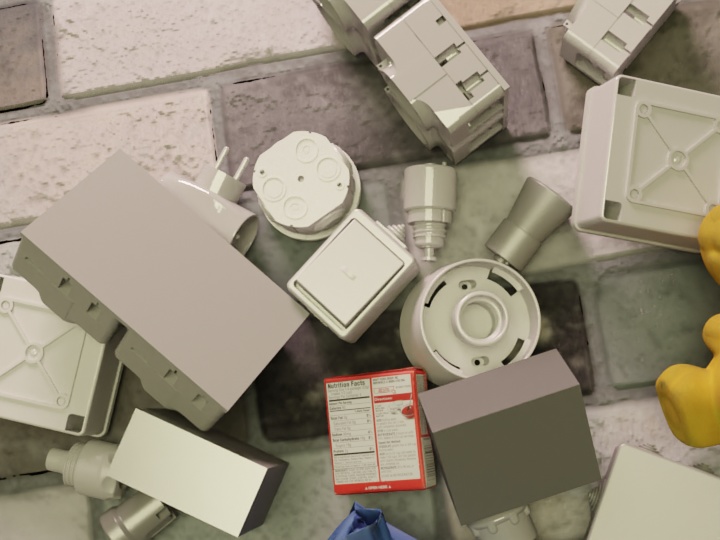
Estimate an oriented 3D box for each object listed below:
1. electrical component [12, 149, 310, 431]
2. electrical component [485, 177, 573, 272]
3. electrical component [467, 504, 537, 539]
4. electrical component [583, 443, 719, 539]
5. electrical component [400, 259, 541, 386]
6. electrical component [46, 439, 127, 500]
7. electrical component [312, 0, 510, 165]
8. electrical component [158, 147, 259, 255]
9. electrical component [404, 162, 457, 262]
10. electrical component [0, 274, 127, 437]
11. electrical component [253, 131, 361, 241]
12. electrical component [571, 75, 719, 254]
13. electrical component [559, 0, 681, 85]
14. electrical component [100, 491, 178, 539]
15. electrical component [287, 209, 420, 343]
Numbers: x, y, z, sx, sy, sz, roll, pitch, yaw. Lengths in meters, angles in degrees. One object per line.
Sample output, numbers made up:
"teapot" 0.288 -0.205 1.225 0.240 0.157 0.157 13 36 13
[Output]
"electrical component" -0.146 0.017 0.788 0.186 0.060 0.105 41 52 -2
"electrical component" 0.125 -0.032 0.808 0.044 0.044 0.065 38 93 10
"electrical component" 0.109 0.198 0.778 0.048 0.048 0.062 -23 88 3
"electrical component" 0.211 0.178 0.765 0.100 0.048 0.099 20 85 9
"electrical component" 0.083 0.040 0.804 0.099 0.064 0.099 1 81 -7
"electrical component" -0.209 0.151 0.823 0.062 0.043 0.043 10 84 10
"electrical component" 0.030 -0.173 0.805 0.060 0.105 0.186 -37 80 1
"electrical component" -0.113 -0.057 0.835 0.077 0.044 0.079 28 90 14
"electrical component" 0.053 -0.045 0.818 0.040 0.040 0.078 1 83 7
"electrical component" -0.241 0.065 0.832 0.109 0.056 0.108 11 84 8
"electrical component" -0.041 -0.065 0.827 0.080 0.051 0.080 -1 82 7
"electrical component" 0.217 -0.075 0.778 0.109 0.056 0.108 9 83 -12
"electrical component" 0.196 -0.192 0.815 0.056 0.050 0.089 39 88 10
"electrical component" -0.167 0.188 0.816 0.046 0.040 0.040 -37 80 -5
"electrical component" 0.000 0.000 0.808 0.062 0.061 0.096 42 89 10
